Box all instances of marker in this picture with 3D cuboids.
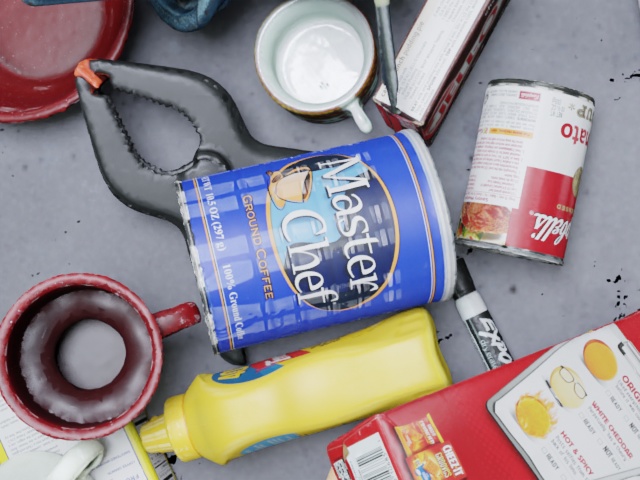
[{"bbox_3d":[0.106,0.064,0.673,0.020,0.020,0.121,-27,85,6],"label":"marker"}]

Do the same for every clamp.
[{"bbox_3d":[-0.061,-0.045,0.667,0.164,0.036,0.210,-41,102,1],"label":"clamp"}]

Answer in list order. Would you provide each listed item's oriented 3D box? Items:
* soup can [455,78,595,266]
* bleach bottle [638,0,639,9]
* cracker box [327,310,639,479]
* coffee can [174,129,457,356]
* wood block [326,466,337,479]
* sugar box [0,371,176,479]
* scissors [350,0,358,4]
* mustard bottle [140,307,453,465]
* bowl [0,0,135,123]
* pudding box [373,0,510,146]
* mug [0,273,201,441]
[{"bbox_3d":[0.124,-0.041,0.649,0.068,0.068,0.102,12,89,7],"label":"soup can"},{"bbox_3d":[0.250,-0.123,0.639,0.102,0.068,0.251,-13,84,5],"label":"bleach bottle"},{"bbox_3d":[0.128,0.146,0.575,0.213,0.072,0.164,-15,74,-34],"label":"cracker box"},{"bbox_3d":[-0.004,0.001,0.613,0.140,0.103,0.103,-13,87,-6],"label":"coffee can"},{"bbox_3d":[0.016,0.237,0.644,0.090,0.091,0.206,21,91,6],"label":"wood block"},{"bbox_3d":[-0.148,0.151,0.691,0.093,0.048,0.176,-25,89,6],"label":"sugar box"},{"bbox_3d":[-0.033,-0.237,0.701,0.096,0.016,0.202,-41,84,5],"label":"scissors"},{"bbox_3d":[-0.018,0.095,0.649,0.192,0.096,0.058,-18,87,7],"label":"mustard bottle"},{"bbox_3d":[-0.191,-0.154,0.699,0.162,0.055,0.162,0,89,7],"label":"bowl"},{"bbox_3d":[0.076,-0.117,0.646,0.039,0.090,0.113,27,92,8],"label":"pudding box"},{"bbox_3d":[-0.126,0.063,0.630,0.117,0.081,0.093,-25,87,-7],"label":"mug"}]
